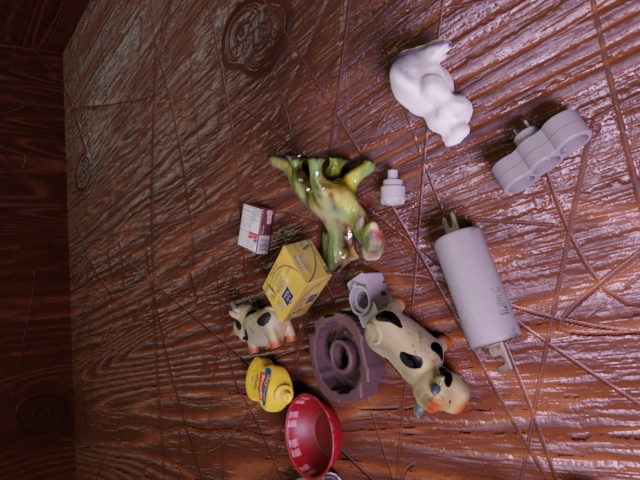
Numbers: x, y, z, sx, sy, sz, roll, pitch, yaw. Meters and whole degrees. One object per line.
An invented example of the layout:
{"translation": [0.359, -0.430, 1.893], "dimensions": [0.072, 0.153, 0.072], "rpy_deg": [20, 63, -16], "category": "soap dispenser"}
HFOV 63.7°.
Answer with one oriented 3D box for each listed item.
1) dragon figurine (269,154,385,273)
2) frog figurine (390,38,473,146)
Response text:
{"translation": [0.003, -0.052, 1.032], "dimensions": [0.412, 0.122, 0.241], "rpy_deg": [15, 108, 59], "category": "dragon figurine"}
{"translation": [0.175, -0.225, 0.820], "dimensions": [0.137, 0.123, 0.159], "rpy_deg": [-172, 74, -83], "category": "frog figurine"}
